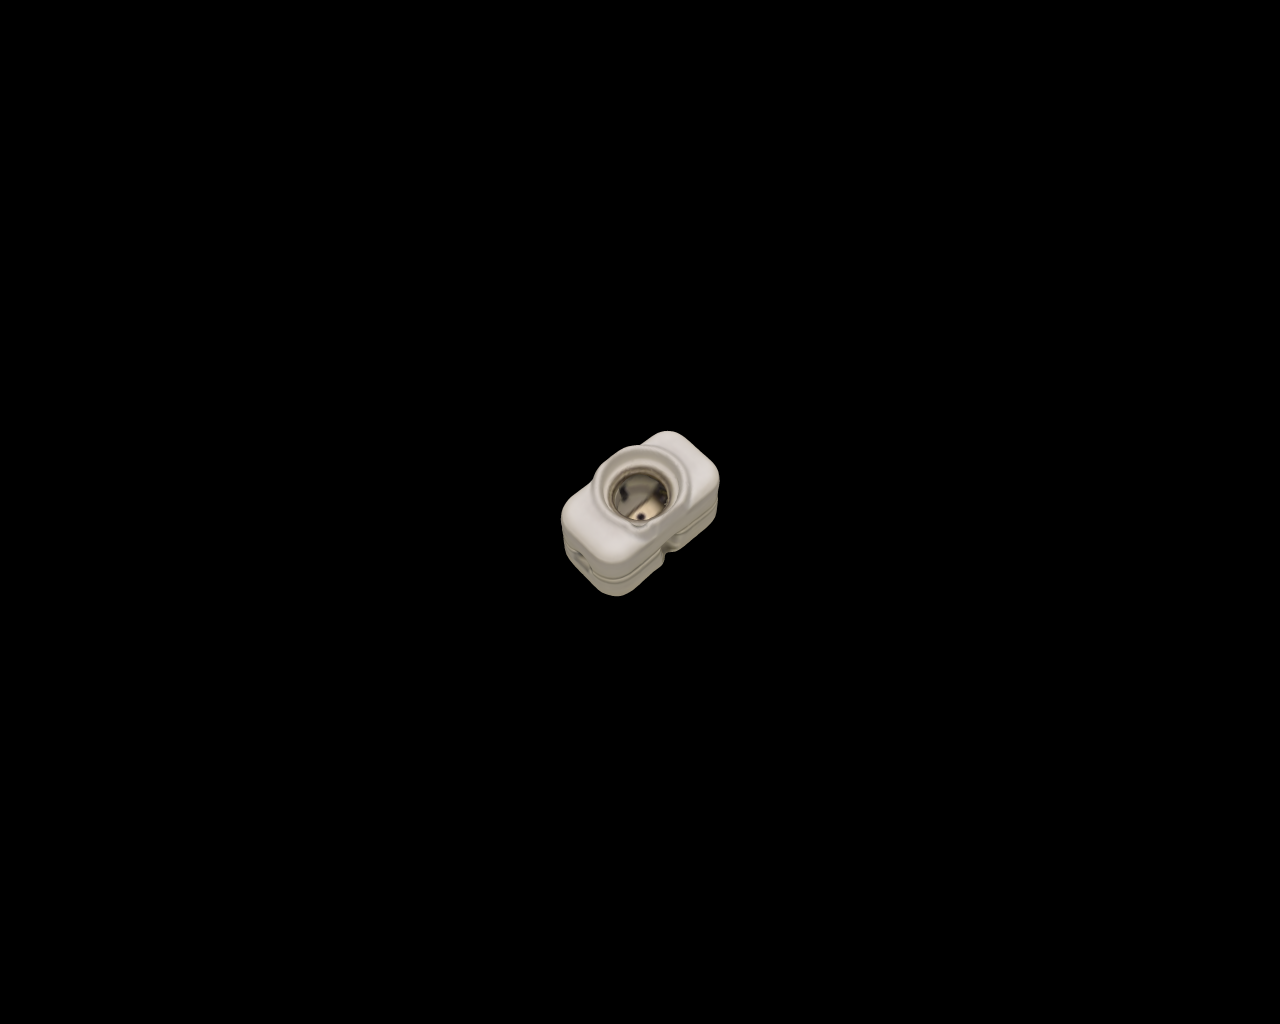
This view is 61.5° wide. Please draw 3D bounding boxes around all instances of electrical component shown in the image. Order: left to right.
[{"bbox_3d":[0.001,-0.003,0.650,0.095,0.054,0.059,-38,-21,-18],"label":"electrical component"}]
